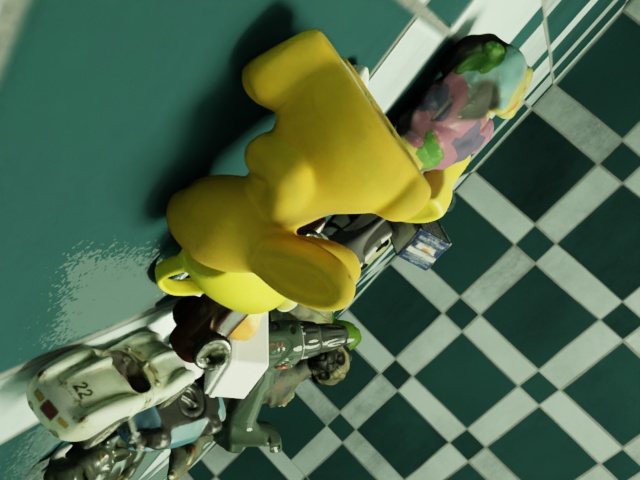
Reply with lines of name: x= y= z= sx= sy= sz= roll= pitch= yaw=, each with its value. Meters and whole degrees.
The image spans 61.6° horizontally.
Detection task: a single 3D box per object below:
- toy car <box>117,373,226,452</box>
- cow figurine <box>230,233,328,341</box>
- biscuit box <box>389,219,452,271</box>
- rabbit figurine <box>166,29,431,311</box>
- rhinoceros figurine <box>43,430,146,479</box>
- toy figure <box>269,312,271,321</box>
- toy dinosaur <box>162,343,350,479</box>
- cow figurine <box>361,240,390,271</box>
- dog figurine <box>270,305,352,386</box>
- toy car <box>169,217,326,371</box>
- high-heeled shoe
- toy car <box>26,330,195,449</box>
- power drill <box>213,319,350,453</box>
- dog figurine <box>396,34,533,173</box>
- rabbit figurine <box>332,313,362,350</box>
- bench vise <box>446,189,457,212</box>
toy car: x=-0.205 y=0.220 z=0.688 sx=0.103 sy=0.109 sz=0.161 roll=-32 pitch=168 yaw=26
cow figurine: x=-0.059 y=0.039 z=0.643 sx=0.167 sy=0.068 sz=0.098 roll=-46 pitch=-156 yaw=7
biscuit box: x=0.138 y=-0.040 z=0.852 sx=0.059 sy=0.063 sz=0.203 roll=-53 pitch=-156 yaw=25
rabbit figurine: x=-0.022 y=-0.031 z=0.376 sx=0.173 sy=0.162 sz=0.122 roll=-30 pitch=-175 yaw=11
rhinoceros figurine: x=-0.285 y=0.289 z=0.701 sx=0.112 sy=0.073 sz=0.190 roll=-46 pitch=170 yaw=6
toy figure: x=-0.120 y=0.149 z=0.873 sx=0.154 sy=0.058 sz=0.064 roll=-54 pitch=-155 yaw=32
toy dinosaur: x=-0.115 y=0.263 z=0.962 sx=0.405 sy=0.131 sz=0.192 roll=-30 pitch=174 yaw=-12
cow figurine: x=0.114 y=-0.006 z=1.133 sx=0.195 sy=0.085 sz=0.127 roll=-37 pitch=172 yaw=-36
dog figurine: x=0.003 y=0.145 z=0.961 sx=0.172 sy=0.191 sz=0.121 roll=-43 pitch=170 yaw=-23
toy car: x=-0.076 y=0.040 z=0.542 sx=0.202 sy=0.089 sz=0.053 roll=-47 pitch=125 yaw=1
high-heeled shoe: x=0.030 y=0.002 z=0.772 sx=0.145 sy=0.086 sz=0.249 roll=-40 pitch=-176 yaw=2
toy car: x=-0.179 y=0.128 z=0.494 sx=0.056 sy=0.073 sz=0.201 roll=-47 pitch=170 yaw=9
power drill: x=-0.074 y=0.221 z=0.828 sx=0.232 sy=0.086 sz=0.207 roll=8 pitch=108 yaw=-25
dog figurine: x=0.135 y=-0.135 z=0.654 sx=0.219 sy=0.108 sz=0.191 roll=-37 pitch=168 yaw=-27
rabbit figurine: x=0.003 y=0.174 z=1.121 sx=0.159 sy=0.170 sz=0.121 roll=-45 pitch=169 yaw=-9
bench vise: x=0.219 y=-0.122 z=1.005 sx=0.223 sy=0.129 sz=0.240 roll=-39 pitch=172 yaw=-47
